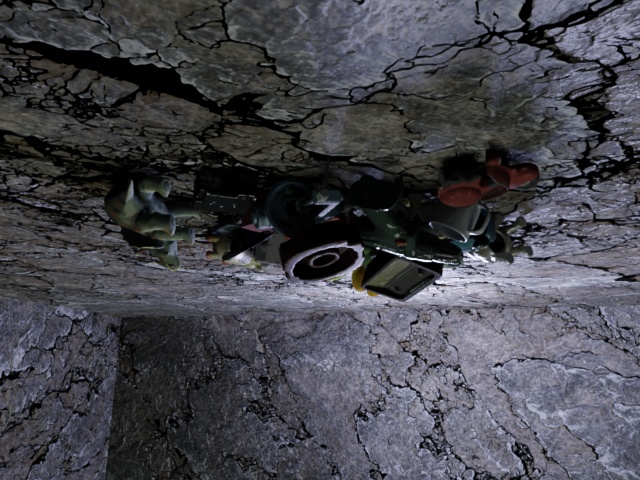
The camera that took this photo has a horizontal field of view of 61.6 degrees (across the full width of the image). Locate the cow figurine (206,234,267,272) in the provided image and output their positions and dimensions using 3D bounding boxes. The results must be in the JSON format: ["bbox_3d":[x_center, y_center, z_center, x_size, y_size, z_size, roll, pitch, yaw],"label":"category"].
[{"bbox_3d":[-0.225,0.036,1.534,0.127,0.085,0.194,2,166,21],"label":"cow figurine"}]

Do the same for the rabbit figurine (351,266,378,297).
[{"bbox_3d":[0.155,0.095,1.594,0.122,0.162,0.173,-9,-175,40],"label":"rabbit figurine"}]

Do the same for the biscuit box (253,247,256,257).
[{"bbox_3d":[-0.096,0.033,1.550,0.063,0.059,0.202,-15,159,43],"label":"biscuit box"}]

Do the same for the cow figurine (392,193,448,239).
[{"bbox_3d":[0.207,-0.047,1.149,0.168,0.098,0.068,4,170,14],"label":"cow figurine"}]

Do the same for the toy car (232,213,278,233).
[{"bbox_3d":[-0.117,-0.042,1.232,0.202,0.053,0.089,14,179,41],"label":"toy car"}]

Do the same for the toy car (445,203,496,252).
[{"bbox_3d":[0.306,-0.015,1.212,0.162,0.109,0.103,-15,162,1],"label":"toy car"}]

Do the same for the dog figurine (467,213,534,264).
[{"bbox_3d":[0.403,0.016,1.340,0.172,0.121,0.190,5,166,-25],"label":"dog figurine"}]

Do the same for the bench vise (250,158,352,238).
[{"bbox_3d":[-0.013,-0.065,1.056,0.224,0.129,0.240,3,170,-21],"label":"bench vise"}]

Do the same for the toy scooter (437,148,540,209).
[{"bbox_3d":[0.283,-0.111,0.945,0.184,0.075,0.135,-12,162,30],"label":"toy scooter"}]

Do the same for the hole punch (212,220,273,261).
[{"bbox_3d":[-0.200,-0.013,1.360,0.116,0.092,0.142,-26,180,-35],"label":"hole punch"}]

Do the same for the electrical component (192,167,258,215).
[{"bbox_3d":[-0.193,-0.092,1.071,0.115,0.058,0.134,7,164,-18],"label":"electrical component"}]

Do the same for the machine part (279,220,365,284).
[{"bbox_3d":[0.003,0.025,1.061,0.179,0.056,0.179,-14,154,-7],"label":"machine part"}]

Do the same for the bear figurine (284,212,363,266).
[{"bbox_3d":[-0.003,-0.007,1.273,0.196,0.132,0.120,-6,141,7],"label":"bear figurine"}]

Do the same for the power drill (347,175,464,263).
[{"bbox_3d":[0.154,-0.035,1.046,0.232,0.086,0.207,13,160,34],"label":"power drill"}]

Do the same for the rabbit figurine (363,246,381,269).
[{"bbox_3d":[0.201,0.038,1.458,0.170,0.121,0.159,6,152,47],"label":"rabbit figurine"}]

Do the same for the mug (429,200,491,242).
[{"bbox_3d":[0.283,-0.058,1.052,0.080,0.107,0.110,33,170,-39],"label":"mug"}]

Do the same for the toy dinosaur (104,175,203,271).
[{"bbox_3d":[-0.372,-0.057,1.119,0.192,0.131,0.404,-2,159,9],"label":"toy dinosaur"}]

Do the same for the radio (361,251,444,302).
[{"bbox_3d":[0.204,0.075,1.331,0.131,0.073,0.229,22,153,-9],"label":"radio"}]
